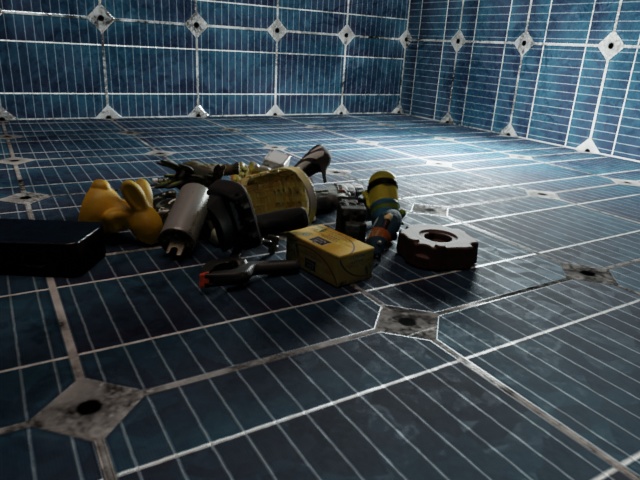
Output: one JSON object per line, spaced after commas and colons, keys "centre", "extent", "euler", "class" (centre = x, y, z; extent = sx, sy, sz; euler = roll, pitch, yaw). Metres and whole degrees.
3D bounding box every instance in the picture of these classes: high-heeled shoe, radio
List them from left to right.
{"centre": [-0.550, 0.013, 1.037], "extent": [0.230, 0.073, 0.131], "euler": [1, 21, -1], "class": "radio"}
{"centre": [-0.084, -0.188, 1.510], "extent": [0.249, 0.086, 0.145], "euler": [-15, 56, 3], "class": "high-heeled shoe"}

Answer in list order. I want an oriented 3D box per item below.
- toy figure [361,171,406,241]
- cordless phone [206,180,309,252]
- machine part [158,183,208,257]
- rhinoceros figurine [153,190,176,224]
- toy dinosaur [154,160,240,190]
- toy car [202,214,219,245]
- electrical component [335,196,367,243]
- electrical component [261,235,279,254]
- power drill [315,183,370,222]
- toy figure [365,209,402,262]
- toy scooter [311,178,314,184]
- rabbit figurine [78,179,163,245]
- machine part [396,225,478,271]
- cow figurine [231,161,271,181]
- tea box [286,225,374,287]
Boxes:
{"centre": [0.160, -0.087, 1.306], "extent": [0.082, 0.089, 0.180], "euler": [19, 48, -24], "class": "toy figure"}
{"centre": [-0.121, -0.057, 1.062], "extent": [0.184, 0.146, 0.089], "euler": [-11, 31, 2], "class": "cordless phone"}
{"centre": [-0.289, -0.048, 1.161], "extent": [0.079, 0.079, 0.243], "euler": [4, 41, 1], "class": "machine part"}
{"centre": [-0.367, -0.065, 1.276], "extent": [0.112, 0.073, 0.191], "euler": [-7, 22, -30], "class": "rhinoceros figurine"}
{"centre": [-0.342, -0.168, 1.452], "extent": [0.198, 0.105, 0.472], "euler": [6, -4, -24], "class": "toy dinosaur"}
{"centre": [-0.242, -0.041, 1.259], "extent": [0.073, 0.056, 0.202], "euler": [-13, 24, -21], "class": "toy car"}
{"centre": [0.067, -0.027, 1.178], "extent": [0.058, 0.114, 0.134], "euler": [0, 18, -3], "class": "electrical component"}
{"centre": [-0.134, 0.001, 1.168], "extent": [0.102, 0.045, 0.078], "euler": [14, 18, 25], "class": "electrical component"}
{"centre": [0.082, -0.109, 1.460], "extent": [0.232, 0.085, 0.208], "euler": [-13, 29, -34], "class": "power drill"}
{"centre": [0.136, -0.010, 1.178], "extent": [0.058, 0.064, 0.154], "euler": [-9, 28, 35], "class": "toy figure"}
{"centre": [-0.114, -0.190, 1.662], "extent": [0.184, 0.075, 0.135], "euler": [4, 20, -8], "class": "toy scooter"}
{"centre": [-0.419, -0.056, 1.172], "extent": [0.173, 0.162, 0.122], "euler": [22, 9, 2], "class": "rabbit figurine"}
{"centre": [0.258, 0.012, 1.187], "extent": [0.179, 0.056, 0.179], "euler": [4, 19, -1], "class": "machine part"}
{"centre": [-0.176, -0.168, 1.445], "extent": [0.098, 0.068, 0.167], "euler": [10, 0, -30], "class": "cow figurine"}
{"centre": [0.017, 0.028, 1.088], "extent": [0.098, 0.068, 0.170], "euler": [-13, 26, -39], "class": "tea box"}
